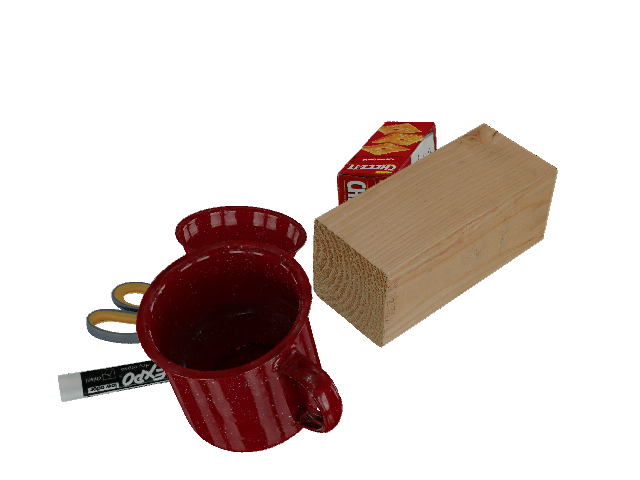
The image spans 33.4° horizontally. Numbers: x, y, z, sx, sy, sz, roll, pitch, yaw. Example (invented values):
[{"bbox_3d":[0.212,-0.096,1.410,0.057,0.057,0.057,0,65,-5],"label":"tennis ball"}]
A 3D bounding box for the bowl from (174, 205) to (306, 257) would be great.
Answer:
[{"bbox_3d":[-0.099,0.013,1.318,0.162,0.055,0.162,4,25,-2],"label":"bowl"}]

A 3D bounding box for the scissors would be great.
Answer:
[{"bbox_3d":[-0.119,0.072,1.016,0.201,0.016,0.096,1,32,-6],"label":"scissors"}]

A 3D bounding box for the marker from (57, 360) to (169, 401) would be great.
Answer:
[{"bbox_3d":[-0.124,0.094,0.758,0.121,0.020,0.020,-9,2,-14],"label":"marker"}]

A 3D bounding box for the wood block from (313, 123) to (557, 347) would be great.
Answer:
[{"bbox_3d":[0.100,-0.008,0.933,0.205,0.090,0.091,-30,51,-29],"label":"wood block"}]

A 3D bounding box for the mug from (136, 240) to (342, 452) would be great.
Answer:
[{"bbox_3d":[-0.034,0.065,0.573,0.117,0.081,0.093,25,57,32],"label":"mug"}]

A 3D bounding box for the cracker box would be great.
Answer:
[{"bbox_3d":[0.080,-0.029,1.194,0.072,0.164,0.213,2,21,18],"label":"cracker box"}]
